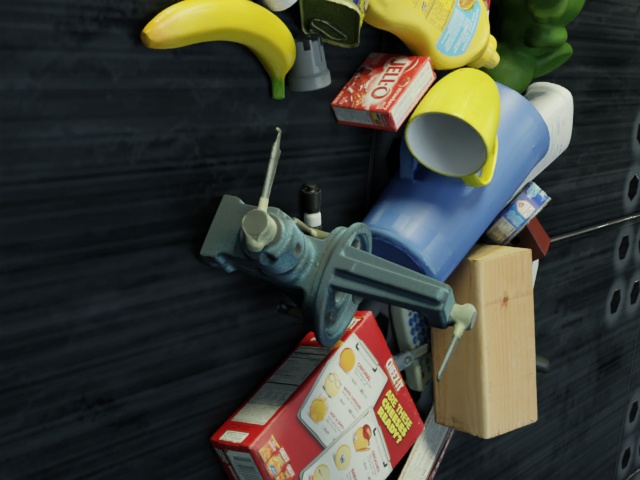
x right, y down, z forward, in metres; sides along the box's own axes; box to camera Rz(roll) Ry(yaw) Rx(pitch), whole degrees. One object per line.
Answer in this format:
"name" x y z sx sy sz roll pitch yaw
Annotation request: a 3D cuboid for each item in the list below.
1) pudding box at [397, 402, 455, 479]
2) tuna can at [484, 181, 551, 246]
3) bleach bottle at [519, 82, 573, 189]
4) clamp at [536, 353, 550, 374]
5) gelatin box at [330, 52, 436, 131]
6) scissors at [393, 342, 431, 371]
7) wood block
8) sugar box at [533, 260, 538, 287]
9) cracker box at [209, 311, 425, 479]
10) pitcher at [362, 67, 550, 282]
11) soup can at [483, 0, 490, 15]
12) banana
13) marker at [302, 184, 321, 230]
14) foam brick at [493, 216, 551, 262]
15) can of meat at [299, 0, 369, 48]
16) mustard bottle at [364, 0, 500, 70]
"pudding box" 0.134 0.269 1.337 0.090 0.039 0.113 79 34 -67
"tuna can" 0.235 -0.031 1.280 0.086 0.034 0.086 -45 176 -5
"bleach bottle" 0.234 -0.104 1.352 0.250 0.068 0.102 -40 136 -39
"clamp" 0.198 0.141 1.354 0.164 0.036 0.210 -27 126 1
"gelatin box" 0.065 -0.152 1.082 0.089 0.073 0.030 -54 138 -28
"scissors" 0.087 0.127 1.231 0.201 0.016 0.096 -36 123 -28
"wood block" 0.190 0.114 1.247 0.090 0.090 0.206 -10 101 -37
"sugar box" 0.235 0.058 1.424 0.175 0.048 0.093 6 96 -54
"cracker box" 0.002 0.199 1.096 0.213 0.072 0.164 -45 121 -37
"pitcher" 0.138 -0.063 1.180 0.242 0.149 0.145 -52 176 -27
"soup can" 0.153 -0.257 1.178 0.068 0.069 0.102 -17 116 -52
"banana" -0.073 -0.173 0.910 0.197 0.037 0.069 13 90 -56
"marker" -0.007 0.001 1.082 0.020 0.020 0.121 -27 123 -48
"foam brick" 0.252 -0.010 1.366 0.078 0.053 0.051 56 30 -13
"can of meat" 0.020 -0.236 0.981 0.102 0.057 0.084 84 22 -79
"mustard bottle" 0.120 -0.230 1.097 0.191 0.058 0.096 29 75 -35
